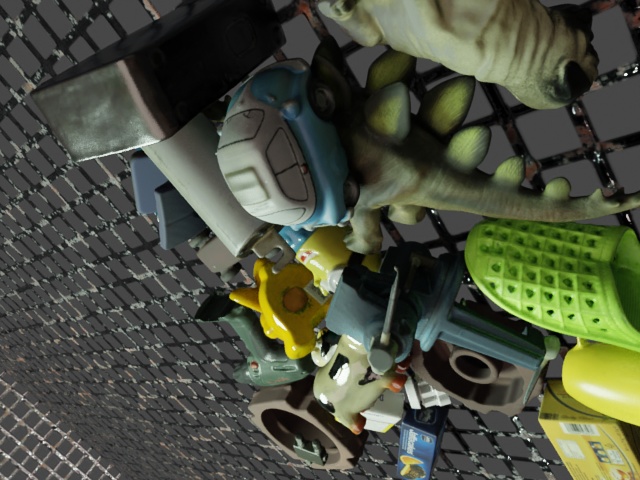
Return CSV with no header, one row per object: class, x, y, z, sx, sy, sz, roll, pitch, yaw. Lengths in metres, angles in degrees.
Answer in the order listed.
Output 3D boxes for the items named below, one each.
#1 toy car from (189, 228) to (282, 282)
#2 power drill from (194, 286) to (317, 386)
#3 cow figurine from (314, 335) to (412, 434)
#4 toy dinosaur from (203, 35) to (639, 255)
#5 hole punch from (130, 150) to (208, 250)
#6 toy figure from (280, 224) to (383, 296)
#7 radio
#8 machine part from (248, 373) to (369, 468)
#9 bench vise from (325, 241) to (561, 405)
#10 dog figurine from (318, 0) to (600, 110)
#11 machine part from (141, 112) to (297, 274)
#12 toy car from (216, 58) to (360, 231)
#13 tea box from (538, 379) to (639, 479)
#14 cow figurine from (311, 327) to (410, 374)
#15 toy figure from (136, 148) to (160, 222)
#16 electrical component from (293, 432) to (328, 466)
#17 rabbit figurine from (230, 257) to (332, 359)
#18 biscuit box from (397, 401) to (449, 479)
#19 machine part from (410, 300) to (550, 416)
toy car,-0.122,0.000,0.787,0.089,0.053,0.202,46,142,-11
power drill,-0.129,0.184,0.955,0.232,0.086,0.207,-13,117,41
cow figurine,0.054,0.153,0.713,0.127,0.085,0.194,32,119,-1
toy dinosaur,0.062,-0.085,0.532,0.472,0.105,0.198,21,138,18
hole punch,-0.178,-0.061,0.707,0.092,0.116,0.142,53,150,36
toy figure,0.000,-0.003,0.679,0.180,0.089,0.082,44,170,4
radio,-0.134,-0.165,0.500,0.131,0.229,0.073,-3,127,32
machine part,-0.021,0.343,1.030,0.201,0.087,0.201,47,138,-14
bench vise,0.137,0.082,0.568,0.241,0.223,0.128,22,107,8
dog figurine,0.108,-0.169,0.437,0.190,0.121,0.172,36,179,-28
machine part,-0.112,-0.066,0.575,0.243,0.079,0.079,47,141,10
toy car,-0.039,-0.071,0.485,0.109,0.103,0.161,-4,113,44
tea box,0.362,0.257,0.687,0.098,0.068,0.169,-11,123,42
cow figurine,0.047,0.153,0.807,0.167,0.068,0.098,-7,118,35
toy figure,-0.224,-0.089,0.765,0.058,0.064,0.154,9,135,8
electrical component,-0.015,0.389,0.987,0.063,0.021,0.093,10,134,26
rabbit figurine,-0.054,0.106,0.803,0.162,0.122,0.173,32,159,9
biscuit box,0.172,0.346,0.915,0.063,0.059,0.202,17,137,21
machine part,0.206,0.155,0.707,0.180,0.056,0.179,21,139,19
